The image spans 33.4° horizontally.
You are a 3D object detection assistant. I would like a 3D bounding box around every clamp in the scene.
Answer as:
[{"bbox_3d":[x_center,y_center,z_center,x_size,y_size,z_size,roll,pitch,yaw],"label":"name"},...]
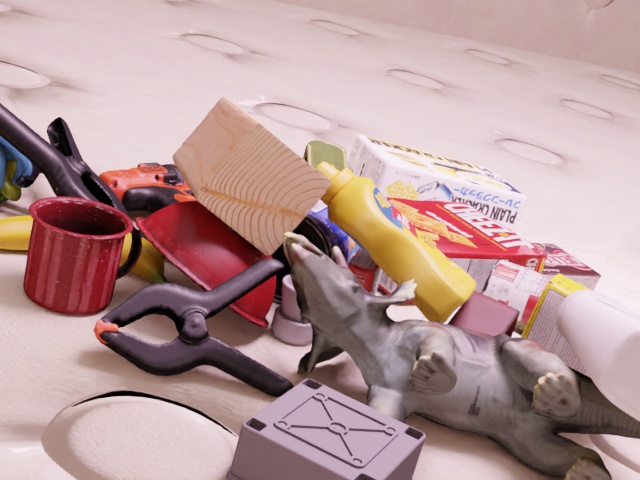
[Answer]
[{"bbox_3d":[-0.264,-0.072,1.138,0.210,0.036,0.164,47,11,8],"label":"clamp"},{"bbox_3d":[-0.100,0.084,0.899,0.171,0.039,0.120,-9,68,-15],"label":"clamp"}]

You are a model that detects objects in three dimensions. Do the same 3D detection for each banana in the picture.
[{"bbox_3d":[-0.237,0.004,1.054,0.197,0.037,0.069,14,19,-4],"label":"banana"}]

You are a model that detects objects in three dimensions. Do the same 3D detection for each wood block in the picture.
[{"bbox_3d":[-0.073,-0.067,1.035,0.090,0.090,0.206,39,2,-20],"label":"wood block"}]

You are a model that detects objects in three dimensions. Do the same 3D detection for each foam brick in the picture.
[{"bbox_3d":[0.153,0.097,1.040,0.051,0.053,0.078,24,37,19],"label":"foam brick"}]

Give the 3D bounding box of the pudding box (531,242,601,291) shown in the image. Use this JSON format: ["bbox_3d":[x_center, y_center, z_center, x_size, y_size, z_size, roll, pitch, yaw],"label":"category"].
[{"bbox_3d":[0.282,0.037,1.344,0.113,0.039,0.090,1,25,-35],"label":"pudding box"}]

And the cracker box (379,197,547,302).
[{"bbox_3d":[0.136,0.008,1.268,0.213,0.072,0.164,2,24,-35],"label":"cracker box"}]

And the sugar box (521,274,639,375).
[{"bbox_3d":[0.286,0.115,1.039,0.176,0.093,0.048,29,25,22],"label":"sugar box"}]

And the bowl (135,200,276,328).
[{"bbox_3d":[-0.095,0.012,1.009,0.162,0.055,0.162,40,2,-2],"label":"bowl"}]

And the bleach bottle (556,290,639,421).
[{"bbox_3d":[0.256,0.090,0.889,0.102,0.068,0.251,30,7,-1],"label":"bleach bottle"}]

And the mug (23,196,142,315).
[{"bbox_3d":[-0.215,0.014,0.976,0.093,0.081,0.117,31,25,37],"label":"mug"}]

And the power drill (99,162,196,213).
[{"bbox_3d":[-0.136,-0.036,1.212,0.188,0.057,0.184,27,25,37],"label":"power drill"}]

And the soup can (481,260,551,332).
[{"bbox_3d":[0.233,0.069,1.177,0.102,0.068,0.068,21,21,18],"label":"soup can"}]

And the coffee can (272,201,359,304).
[{"bbox_3d":[-0.007,0.001,1.133,0.103,0.103,0.140,21,21,17],"label":"coffee can"}]

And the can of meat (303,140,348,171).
[{"bbox_3d":[-0.001,-0.064,1.313,0.057,0.084,0.102,12,32,-10],"label":"can of meat"}]

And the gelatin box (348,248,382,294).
[{"bbox_3d":[0.041,0.048,1.086,0.030,0.073,0.089,17,20,8],"label":"gelatin box"}]

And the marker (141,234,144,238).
[{"bbox_3d":[-0.147,0.016,1.114,0.121,0.020,0.020,21,20,15],"label":"marker"}]

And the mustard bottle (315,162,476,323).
[{"bbox_3d":[0.065,-0.003,1.032,0.191,0.058,0.096,45,12,4],"label":"mustard bottle"}]
